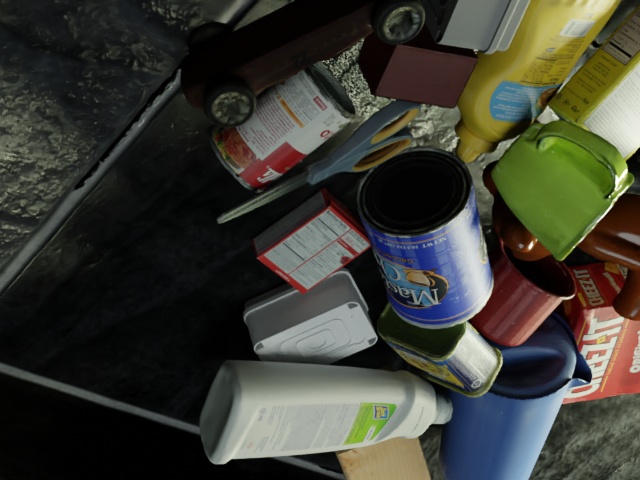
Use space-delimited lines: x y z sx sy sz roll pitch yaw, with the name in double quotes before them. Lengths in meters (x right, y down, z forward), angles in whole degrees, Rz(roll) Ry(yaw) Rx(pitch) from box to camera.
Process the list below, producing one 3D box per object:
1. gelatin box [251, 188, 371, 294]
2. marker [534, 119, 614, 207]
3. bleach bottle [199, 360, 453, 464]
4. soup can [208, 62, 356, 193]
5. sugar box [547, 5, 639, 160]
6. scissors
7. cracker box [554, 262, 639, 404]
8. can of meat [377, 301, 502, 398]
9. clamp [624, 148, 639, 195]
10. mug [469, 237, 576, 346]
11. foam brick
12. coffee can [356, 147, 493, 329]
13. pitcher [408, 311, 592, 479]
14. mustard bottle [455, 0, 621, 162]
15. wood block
"gelatin box" -0.006 0.001 0.989 0.089 0.030 0.073 -36 133 16
"marker" 0.215 -0.071 0.948 0.121 0.020 0.020 46 114 1
"bleach bottle" 0.015 0.171 1.054 0.250 0.068 0.103 6 126 -26
"soup can" -0.030 -0.095 0.858 0.102 0.068 0.068 -37 134 17
"sugar box" 0.282 -0.151 0.900 0.176 0.048 0.093 -49 137 7
"scissors" 0.010 -0.069 0.868 0.201 0.016 0.096 -22 158 -39
"cracker box" 0.358 0.097 1.179 0.213 0.072 0.164 -7 134 -12
"can of meat" 0.115 0.102 1.045 0.057 0.102 0.083 -59 136 -13
"clamp" 0.306 -0.068 0.969 0.120 0.172 0.039 -35 147 -42
"mug" 0.199 0.049 1.070 0.117 0.093 0.082 -18 149 -54
"foam brick" 0.077 -0.145 0.858 0.078 0.053 0.051 6 131 -24
"coffee can" 0.097 0.000 0.968 0.103 0.103 0.140 -21 138 1
"pitcher" 0.186 0.183 1.177 0.144 0.149 0.243 -21 141 -20
"mustard bottle" 0.165 -0.141 0.885 0.096 0.058 0.192 -7 138 -40
"wood block" 0.070 0.247 1.215 0.091 0.090 0.206 -20 136 0
